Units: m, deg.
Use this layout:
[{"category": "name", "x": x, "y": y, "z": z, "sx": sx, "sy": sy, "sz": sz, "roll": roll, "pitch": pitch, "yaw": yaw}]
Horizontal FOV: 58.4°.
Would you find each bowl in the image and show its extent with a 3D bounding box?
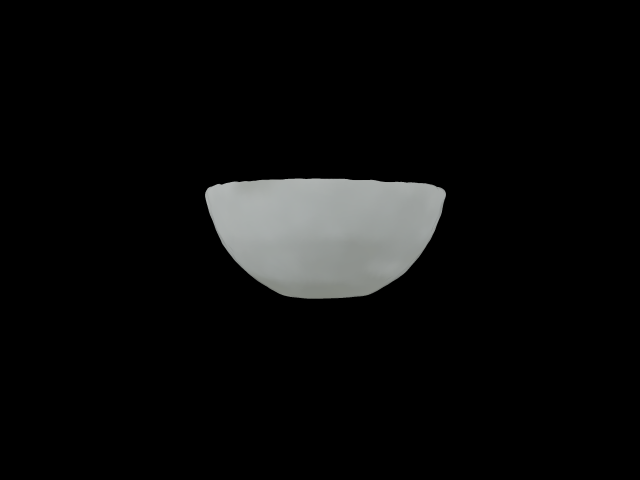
[{"category": "bowl", "x": 0.004, "y": 0.001, "z": 0.400, "sx": 0.167, "sy": 0.075, "sz": 0.167, "roll": 0, "pitch": 0, "yaw": 0}]
